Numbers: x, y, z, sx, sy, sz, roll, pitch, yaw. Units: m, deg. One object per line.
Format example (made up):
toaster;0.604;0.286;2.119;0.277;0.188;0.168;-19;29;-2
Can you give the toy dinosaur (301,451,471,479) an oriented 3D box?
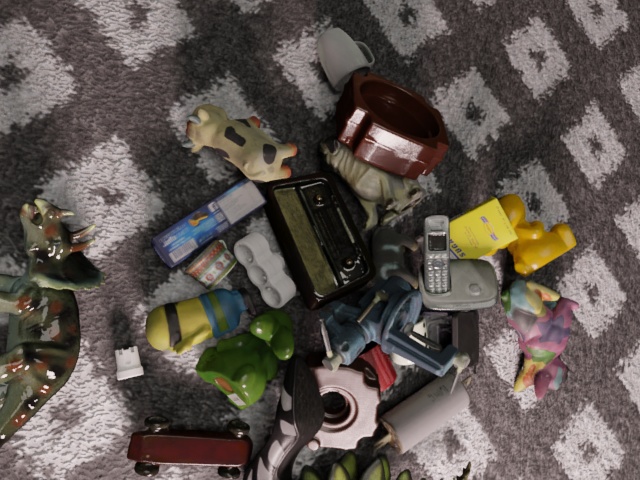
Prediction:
toy dinosaur;0.076;0.480;0.940;0.471;0.105;0.198;4;78;-24

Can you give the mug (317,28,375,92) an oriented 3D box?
mug;0.050;-0.363;1.056;0.109;0.081;0.107;-29;84;-17

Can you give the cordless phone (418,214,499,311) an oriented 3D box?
cordless phone;0.258;0.038;1.012;0.147;0.089;0.184;-3;104;6

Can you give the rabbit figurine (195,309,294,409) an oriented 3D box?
rabbit figurine;-0.108;0.175;0.901;0.121;0.159;0.170;39;56;-1

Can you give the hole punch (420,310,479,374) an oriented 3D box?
hole punch;0.257;0.194;1.062;0.115;0.092;0.142;11;75;-48

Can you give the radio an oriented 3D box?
radio;-0.002;-0.003;0.963;0.131;0.073;0.229;-18;75;-22

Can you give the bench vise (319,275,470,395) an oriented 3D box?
bench vise;0.122;0.158;0.882;0.223;0.241;0.128;-32;137;-43

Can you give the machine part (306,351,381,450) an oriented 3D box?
machine part;0.022;0.278;0.926;0.179;0.056;0.179;1;104;2

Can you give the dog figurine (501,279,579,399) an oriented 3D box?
dog figurine;0.438;0.208;1.107;0.191;0.108;0.219;23;78;-17

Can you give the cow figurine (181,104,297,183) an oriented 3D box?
cow figurine;-0.150;-0.169;0.932;0.195;0.085;0.127;39;37;19

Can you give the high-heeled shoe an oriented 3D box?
high-heeled shoe;-0.073;0.309;0.887;0.086;0.145;0.248;1;86;-56

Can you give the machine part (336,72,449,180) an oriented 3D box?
machine part;0.132;-0.216;1.015;0.201;0.087;0.201;18;41;-15

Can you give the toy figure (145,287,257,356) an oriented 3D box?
toy figure;-0.200;0.128;0.898;0.180;0.082;0.089;-25;81;-17

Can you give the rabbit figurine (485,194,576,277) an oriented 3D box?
rabbit figurine;0.419;-0.012;1.141;0.162;0.122;0.173;-24;77;-12

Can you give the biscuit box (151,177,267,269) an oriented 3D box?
biscuit box;-0.192;-0.030;0.930;0.203;0.063;0.059;-36;96;-20

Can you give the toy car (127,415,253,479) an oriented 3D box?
toy car;-0.209;0.337;0.879;0.202;0.053;0.089;11;89;-22

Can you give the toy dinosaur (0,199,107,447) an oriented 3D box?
toy dinosaur;-0.424;0.146;0.799;0.192;0.131;0.404;2;88;-19

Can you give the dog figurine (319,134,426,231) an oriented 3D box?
dog figurine;0.102;-0.133;1.042;0.172;0.121;0.190;-13;67;-54

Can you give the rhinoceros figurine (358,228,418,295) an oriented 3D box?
rhinoceros figurine;0.125;0.071;1.026;0.112;0.073;0.190;13;79;-19

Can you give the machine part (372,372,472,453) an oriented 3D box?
machine part;0.197;0.324;1.016;0.243;0.079;0.079;-26;92;-20
